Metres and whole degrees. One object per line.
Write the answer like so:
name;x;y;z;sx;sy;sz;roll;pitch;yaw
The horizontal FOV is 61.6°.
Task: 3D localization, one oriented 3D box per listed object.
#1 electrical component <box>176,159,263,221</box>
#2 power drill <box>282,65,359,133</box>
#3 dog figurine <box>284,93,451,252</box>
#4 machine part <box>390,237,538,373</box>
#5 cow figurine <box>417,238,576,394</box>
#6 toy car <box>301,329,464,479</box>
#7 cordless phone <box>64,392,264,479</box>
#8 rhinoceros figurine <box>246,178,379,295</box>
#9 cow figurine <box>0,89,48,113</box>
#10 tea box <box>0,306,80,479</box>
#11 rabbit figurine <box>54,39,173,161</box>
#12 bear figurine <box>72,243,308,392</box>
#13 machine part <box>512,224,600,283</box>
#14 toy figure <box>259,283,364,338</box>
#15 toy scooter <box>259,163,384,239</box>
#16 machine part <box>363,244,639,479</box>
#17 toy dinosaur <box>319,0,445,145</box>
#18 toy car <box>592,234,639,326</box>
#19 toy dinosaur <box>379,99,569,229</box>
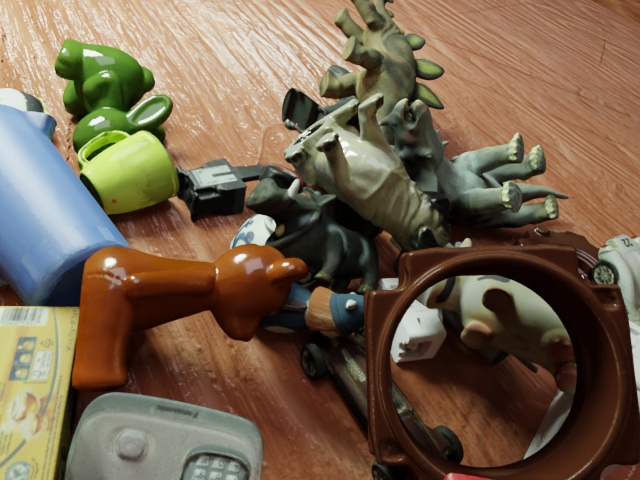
electrical component;-0.132;-0.074;0.738;0.119;0.047;0.075;-16;50;-34
power drill;0.031;-0.242;0.972;0.207;0.086;0.232;-18;53;-44
dog figurine;0.057;-0.061;0.653;0.121;0.190;0.172;-39;20;-9
machine part;0.174;0.067;0.660;0.079;0.079;0.243;-22;53;-37
cow figurine;0.181;0.064;0.554;0.195;0.085;0.127;23;18;9
toy car;0.057;0.158;0.536;0.089;0.053;0.202;-15;50;-28
cordless phone;-0.125;0.213;0.388;0.147;0.088;0.184;13;44;-5
rhinoceros figurine;-0.001;-0.002;0.607;0.190;0.073;0.112;30;67;-37
cow figurine;-0.402;-0.139;0.709;0.098;0.068;0.167;-6;46;-33
tea box;-0.253;0.138;0.437;0.098;0.068;0.170;4;42;-16
rabbit figurine;-0.301;-0.179;0.777;0.159;0.121;0.170;6;59;-23
bear figurine;-0.115;0.065;0.497;0.196;0.120;0.132;5;85;-21
machine part;0.349;0.054;0.752;0.179;0.056;0.179;10;42;-9
toy figure;-0.012;0.073;0.571;0.155;0.057;0.064;6;26;25
toy scooter;0.005;-0.064;0.752;0.184;0.075;0.135;25;15;-6
machine part;0.138;0.106;0.436;0.201;0.087;0.201;-1;82;4
toy dinosaur;0.108;-0.255;0.880;0.198;0.105;0.471;19;65;-22
toy car;0.397;0.092;0.658;0.073;0.056;0.201;-12;85;-23
toy dinosaur;0.223;-0.070;0.784;0.192;0.131;0.404;-5;-13;37
